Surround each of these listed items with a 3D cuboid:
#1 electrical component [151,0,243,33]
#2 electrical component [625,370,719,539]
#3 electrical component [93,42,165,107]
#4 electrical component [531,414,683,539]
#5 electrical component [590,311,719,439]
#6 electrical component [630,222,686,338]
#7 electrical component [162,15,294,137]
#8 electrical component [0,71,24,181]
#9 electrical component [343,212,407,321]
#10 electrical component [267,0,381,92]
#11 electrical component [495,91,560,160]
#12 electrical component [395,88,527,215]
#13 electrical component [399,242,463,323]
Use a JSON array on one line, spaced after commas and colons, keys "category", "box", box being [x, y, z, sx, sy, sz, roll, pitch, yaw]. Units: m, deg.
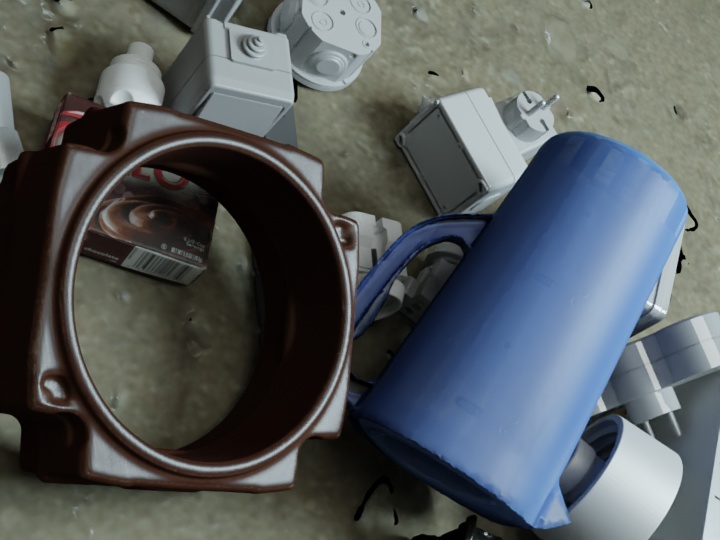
[{"category": "electrical component", "box": [-0.094, -0.225, 0.751, 0.057, 0.113, 0.078, 34, 53, -11]}, {"category": "electrical component", "box": [0.245, 0.148, 0.788, 0.060, 0.105, 0.186, 35, 52, -14]}, {"category": "electrical component", "box": [-0.149, -0.121, 0.706, 0.043, 0.043, 0.062, 20, 56, -24]}, {"category": "electrical component", "box": [0.159, 0.148, 0.735, 0.060, 0.108, 0.108, 39, 51, -3]}, {"category": "electrical component", "box": [0.208, 0.090, 0.778, 0.052, 0.138, 0.073, 7, 60, -60]}, {"category": "electrical component", "box": [0.186, 0.003, 0.823, 0.056, 0.109, 0.108, 33, 53, -12]}, {"category": "electrical component", "box": [-0.086, -0.119, 0.712, 0.062, 0.096, 0.061, 8, 63, -31]}, {"category": "electrical component", "box": [-0.222, -0.081, 0.640, 0.044, 0.044, 0.065, -14, 80, -37]}, {"category": "electrical component", "box": [0.000, 0.000, 0.734, 0.078, 0.058, 0.057, 12, 59, -33]}, {"category": "electrical component", "box": [-0.025, -0.180, 0.813, 0.080, 0.051, 0.080, 15, 59, -27]}, {"category": "electrical component", "box": [0.130, -0.119, 0.867, 0.066, 0.077, 0.047, -27, 83, -39]}, {"category": "electrical component", "box": [0.078, -0.095, 0.831, 0.061, 0.062, 0.096, -22, 80, -39]}, {"category": "electrical component", "box": [0.063, 0.014, 0.777, 0.066, 0.048, 0.055, 37, 59, -13]}]
